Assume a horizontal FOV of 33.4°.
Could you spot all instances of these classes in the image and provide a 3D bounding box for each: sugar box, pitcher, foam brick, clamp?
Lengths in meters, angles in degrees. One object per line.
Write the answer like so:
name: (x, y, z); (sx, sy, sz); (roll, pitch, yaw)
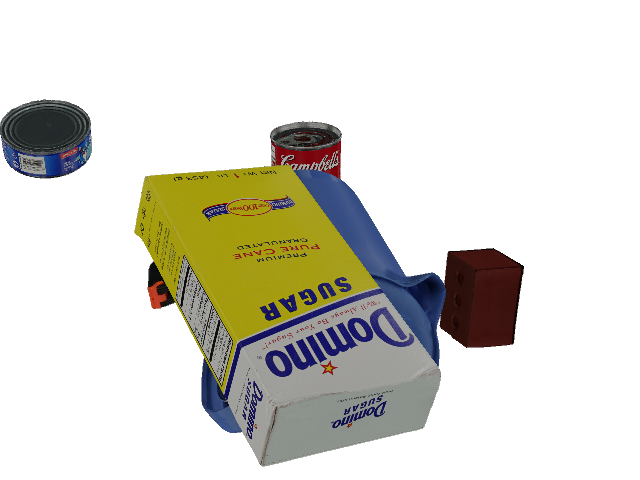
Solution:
sugar box: (-0.022, 0.029, 0.547); (0.093, 0.048, 0.176); (-8, 40, -29)
pitcher: (-0.010, 0.040, 0.806); (0.149, 0.145, 0.243); (6, 22, -10)
foam brick: (0.145, 0.052, 0.969); (0.051, 0.078, 0.053); (-5, 20, -23)
clamp: (-0.132, 0.021, 1.220); (0.120, 0.039, 0.171); (-2, 33, 25)

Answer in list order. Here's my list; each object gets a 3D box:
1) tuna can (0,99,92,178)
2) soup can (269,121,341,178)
tuna can: (-0.265, -0.098, 1.033); (0.086, 0.034, 0.086); (3, 42, -3)
soup can: (-0.014, -0.055, 1.029); (0.068, 0.102, 0.068); (0, 26, 0)
